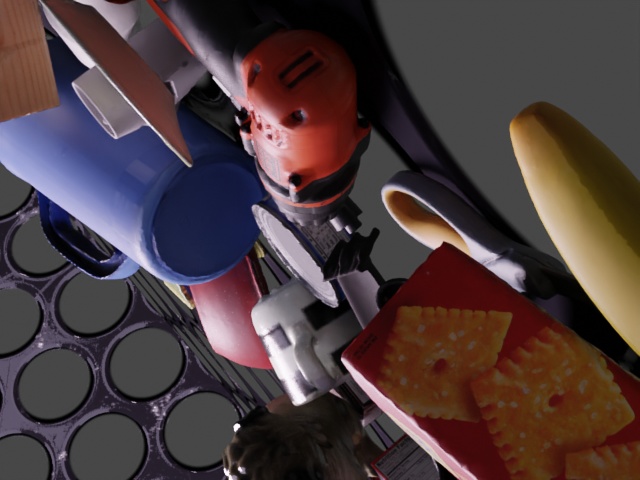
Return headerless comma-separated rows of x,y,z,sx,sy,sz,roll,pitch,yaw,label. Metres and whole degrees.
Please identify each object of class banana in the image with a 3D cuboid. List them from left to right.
0.130,0.031,0.311,0.198,0.037,0.070,41,147,33,banana

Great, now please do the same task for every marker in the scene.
-0.017,-0.053,0.616,0.121,0.020,0.020,51,168,-2,marker

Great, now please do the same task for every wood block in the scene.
-0.252,-0.188,0.727,0.090,0.090,0.206,39,142,49,wood block

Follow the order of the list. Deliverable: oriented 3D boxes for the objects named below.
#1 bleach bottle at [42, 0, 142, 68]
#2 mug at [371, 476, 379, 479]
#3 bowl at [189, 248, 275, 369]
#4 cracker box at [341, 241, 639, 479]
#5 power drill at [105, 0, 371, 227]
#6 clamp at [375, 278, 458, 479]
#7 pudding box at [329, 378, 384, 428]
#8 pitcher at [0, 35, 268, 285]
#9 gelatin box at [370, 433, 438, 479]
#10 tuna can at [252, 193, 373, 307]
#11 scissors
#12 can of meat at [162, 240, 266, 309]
-0.150,-0.166,0.662,0.102,0.068,0.251,48,170,15,bleach bottle
0.096,0.235,0.876,0.082,0.093,0.117,160,99,-72,mug
-0.072,0.041,0.869,0.162,0.055,0.162,163,89,-88,bowl
0.124,0.111,0.402,0.214,0.072,0.164,41,177,40,cracker box
-0.050,-0.095,0.530,0.188,0.057,0.184,46,169,11,power drill
0.079,0.130,0.578,0.210,0.036,0.164,55,-158,-43,clamp
0.014,0.101,0.911,0.113,0.039,0.090,47,168,16,pudding box
-0.150,-0.052,0.820,0.243,0.145,0.149,34,160,44,pitcher
0.091,0.165,0.742,0.089,0.073,0.030,39,164,42,gelatin box
-0.005,0.001,0.695,0.086,0.033,0.086,47,167,14,tuna can
0.095,0.025,0.456,0.202,0.016,0.096,36,163,49,scissors
-0.112,0.007,0.980,0.102,0.084,0.057,34,159,54,can of meat
